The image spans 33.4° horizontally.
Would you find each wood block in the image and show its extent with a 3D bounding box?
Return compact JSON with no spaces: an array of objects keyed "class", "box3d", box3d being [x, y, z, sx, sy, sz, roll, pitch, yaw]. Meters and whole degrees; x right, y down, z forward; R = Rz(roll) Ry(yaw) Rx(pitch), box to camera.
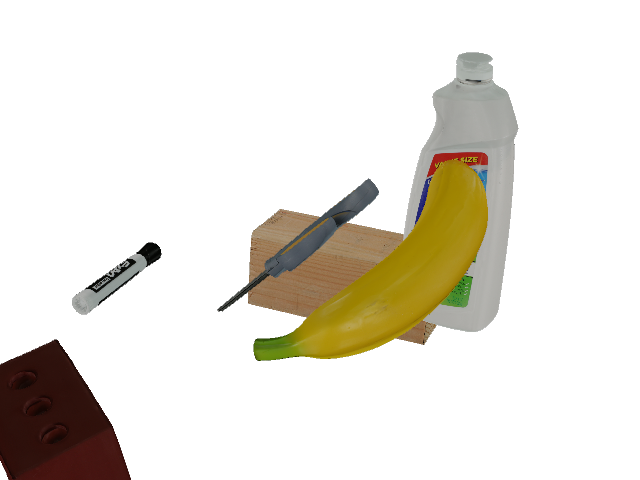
[{"class":"wood block","box3d":[0.032,0.038,1.187,0.206,0.091,0.090,12,24,17]}]

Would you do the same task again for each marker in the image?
[{"class":"marker","box3d":[-0.183,0.032,0.976,0.020,0.020,0.121,0,24,28]}]

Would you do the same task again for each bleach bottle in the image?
[{"class":"bleach bottle","box3d":[0.121,-0.045,0.958,0.103,0.251,0.068,16,31,27]}]

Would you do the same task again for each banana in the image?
[{"class":"banana","box3d":[0.048,0.007,0.573,0.070,0.037,0.197,19,41,32]}]

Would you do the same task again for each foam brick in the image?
[{"class":"foam brick","box3d":[-0.137,0.100,0.541,0.053,0.051,0.078,-25,42,-22]}]

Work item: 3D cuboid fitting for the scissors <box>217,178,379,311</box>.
[{"class":"scissors","box3d":[-0.034,0.021,0.794,0.202,0.016,0.096,-39,3,32]}]
